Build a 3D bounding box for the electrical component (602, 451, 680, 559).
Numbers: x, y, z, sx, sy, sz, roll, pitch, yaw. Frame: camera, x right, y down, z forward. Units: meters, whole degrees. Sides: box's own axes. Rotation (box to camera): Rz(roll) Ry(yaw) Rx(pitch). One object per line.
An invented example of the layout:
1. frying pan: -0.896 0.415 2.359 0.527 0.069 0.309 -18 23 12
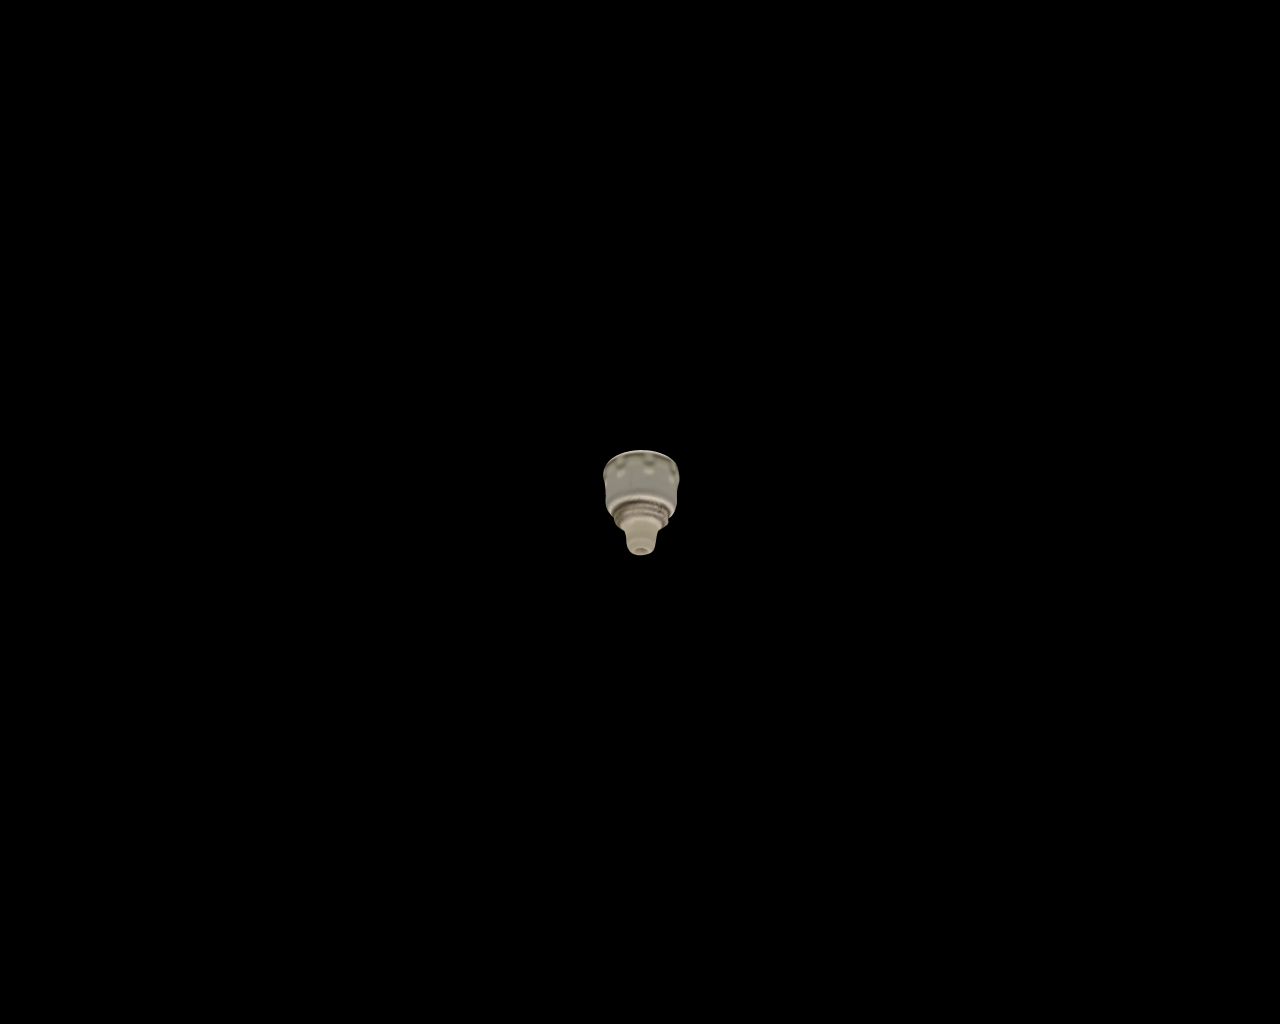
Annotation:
1. electrical component: 0.001 -0.003 0.650 0.048 0.062 0.048 0 -28 0
